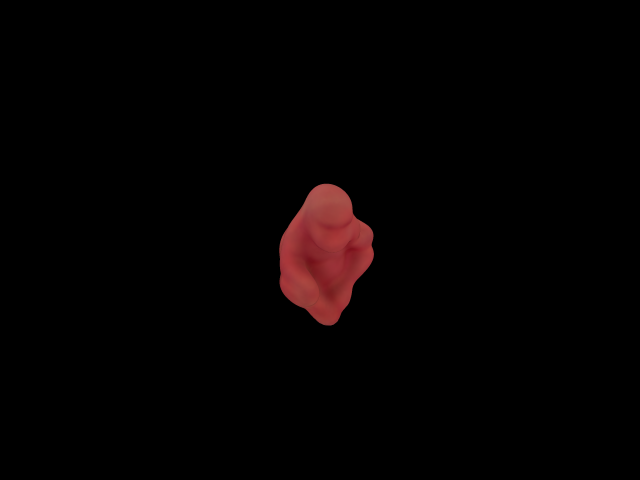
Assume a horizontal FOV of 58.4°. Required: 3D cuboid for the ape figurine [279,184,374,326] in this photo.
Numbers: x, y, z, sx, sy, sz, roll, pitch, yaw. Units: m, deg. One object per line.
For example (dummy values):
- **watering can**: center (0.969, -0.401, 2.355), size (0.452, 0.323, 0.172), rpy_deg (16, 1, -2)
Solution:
- **ape figurine**: center (0.004, 0.001, 0.400), size (0.078, 0.092, 0.076), rpy_deg (-20, 50, -17)
